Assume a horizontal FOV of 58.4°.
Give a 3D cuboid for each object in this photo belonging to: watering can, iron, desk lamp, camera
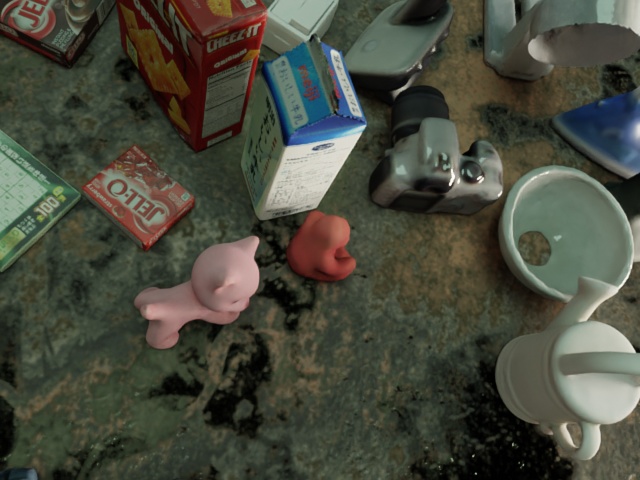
[{"bbox_3d":[0.266,0.124,0.573,0.101,0.194,0.173,-8,75,-16],"label":"watering can"},{"bbox_3d":[0.450,-0.149,0.735,0.258,0.141,0.119,13,70,-10],"label":"iron"},{"bbox_3d":[0.290,-0.284,0.699,0.118,0.213,0.203,7,71,-12],"label":"desk lamp"},{"bbox_3d":[0.136,-0.109,0.664,0.143,0.100,0.137,5,72,-13],"label":"camera"}]

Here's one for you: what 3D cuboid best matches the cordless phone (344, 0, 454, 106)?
[{"bbox_3d":[0.107,-0.257,0.658,0.094,0.185,0.148,33,68,-2],"label":"cordless phone"}]

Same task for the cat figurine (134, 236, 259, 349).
[{"bbox_3d":[-0.111,0.047,0.542,0.128,0.117,0.067,-23,79,-20],"label":"cat figurine"}]

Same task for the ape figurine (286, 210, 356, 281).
[{"bbox_3d":[0.006,0.002,0.600,0.076,0.092,0.078,-10,75,-17],"label":"ape figurine"}]

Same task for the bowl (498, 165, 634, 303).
[{"bbox_3d":[0.276,0.001,0.679,0.168,0.074,0.167,4,72,-13],"label":"bowl"}]

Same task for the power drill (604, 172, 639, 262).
[{"bbox_3d":[0.417,-0.046,0.658,0.076,0.208,0.229,2,72,-13],"label":"power drill"}]

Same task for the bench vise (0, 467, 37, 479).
[{"bbox_3d":[-0.297,0.197,0.392,0.208,0.219,0.121,-22,79,-19],"label":"bench vise"}]
